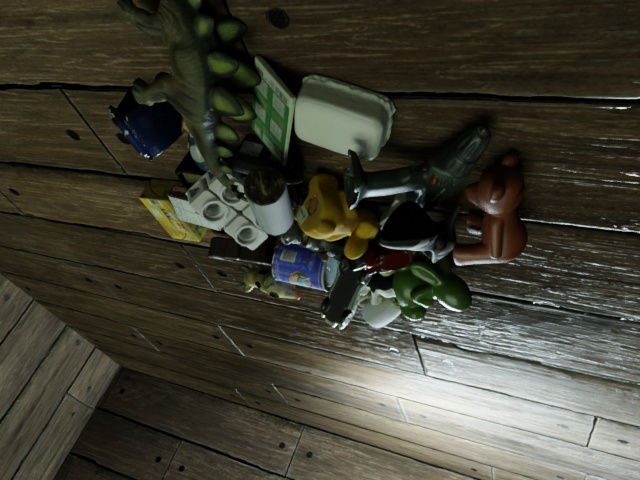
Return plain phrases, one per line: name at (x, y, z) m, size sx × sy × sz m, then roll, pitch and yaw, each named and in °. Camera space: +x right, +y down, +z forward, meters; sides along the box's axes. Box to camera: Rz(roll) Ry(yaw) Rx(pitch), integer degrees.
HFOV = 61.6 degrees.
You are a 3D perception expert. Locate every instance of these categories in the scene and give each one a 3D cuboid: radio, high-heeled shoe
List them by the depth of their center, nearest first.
high-heeled shoe at (0.163, 0.008, 0.937) m, size 0.086 × 0.249 × 0.145 m, roll 48°, pitch 135°, yaw 28°
radio at (-0.217, -0.098, 1.221) m, size 0.131 × 0.073 × 0.229 m, roll 9°, pitch 147°, yaw 24°

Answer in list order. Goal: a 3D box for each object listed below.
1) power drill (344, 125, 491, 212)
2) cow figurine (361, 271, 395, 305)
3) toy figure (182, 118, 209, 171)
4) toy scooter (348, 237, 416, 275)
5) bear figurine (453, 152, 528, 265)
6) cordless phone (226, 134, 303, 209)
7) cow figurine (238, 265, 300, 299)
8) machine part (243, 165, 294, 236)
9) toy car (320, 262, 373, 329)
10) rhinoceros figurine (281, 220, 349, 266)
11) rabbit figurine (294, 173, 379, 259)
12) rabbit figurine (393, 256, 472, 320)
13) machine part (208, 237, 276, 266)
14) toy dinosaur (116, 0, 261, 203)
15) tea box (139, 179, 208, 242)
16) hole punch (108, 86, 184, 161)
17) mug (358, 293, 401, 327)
power drill at (0.146, -0.115, 0.886) m, size 0.207 × 0.086 × 0.232 m, roll -10°, pitch 159°, yaw -10°
cow figurine at (0.138, 0.105, 1.299) m, size 0.168 × 0.068 × 0.098 m, roll 1°, pitch 139°, yaw 31°
toy figure at (-0.239, -0.209, 1.067) m, size 0.064 × 0.058 × 0.154 m, roll -14°, pitch 134°, yaw -4°
toy scooter at (0.140, 0.030, 1.132) m, size 0.135 × 0.075 × 0.184 m, roll -13°, pitch -179°, yaw 15°
bear figurine at (0.283, -0.048, 0.908) m, size 0.132 × 0.120 × 0.195 m, roll 5°, pitch 143°, yaw 35°
cordless phone at (-0.102, -0.119, 1.104) m, size 0.147 × 0.089 × 0.184 m, roll 15°, pitch 153°, yaw 14°
cow figurine at (-0.141, 0.111, 1.455) m, size 0.127 × 0.085 × 0.195 m, roll 9°, pitch 180°, yaw -25°
machine part at (-0.093, -0.070, 1.010) m, size 0.079 × 0.079 × 0.243 m, roll 18°, pitch 164°, yaw 9°
toy car at (0.065, 0.117, 1.272) m, size 0.074 × 0.056 × 0.201 m, roll 31°, pitch 109°, yaw 22°
rhinoceros figurine at (-0.002, -0.004, 1.183) m, size 0.190 × 0.073 × 0.112 m, roll 17°, pitch -169°, yaw -45°
rabbit figurine at (0.056, -0.042, 1.074) m, size 0.173 × 0.121 × 0.163 m, roll 17°, pitch -160°, yaw -36°
rabbit figurine at (0.251, 0.091, 1.156) m, size 0.170 × 0.121 × 0.158 m, roll 10°, pitch 128°, yaw 50°
machine part at (-0.199, 0.029, 1.366) m, size 0.179 × 0.056 × 0.179 m, roll 7°, pitch 174°, yaw 1°
toy dinosaur at (-0.206, -0.257, 0.897) m, size 0.199 × 0.105 × 0.470 m, roll 12°, pitch 137°, yaw 15°
tea box at (-0.368, -0.074, 1.371) m, size 0.098 × 0.068 × 0.169 m, roll 8°, pitch 148°, yaw 26°
hole punch at (-0.326, -0.235, 1.051) m, size 0.092 × 0.116 × 0.142 m, roll 0°, pitch 144°, yaw 22°
mug at (0.158, 0.162, 1.372) m, size 0.109 × 0.081 × 0.107 m, roll 32°, pitch 139°, yaw -16°
